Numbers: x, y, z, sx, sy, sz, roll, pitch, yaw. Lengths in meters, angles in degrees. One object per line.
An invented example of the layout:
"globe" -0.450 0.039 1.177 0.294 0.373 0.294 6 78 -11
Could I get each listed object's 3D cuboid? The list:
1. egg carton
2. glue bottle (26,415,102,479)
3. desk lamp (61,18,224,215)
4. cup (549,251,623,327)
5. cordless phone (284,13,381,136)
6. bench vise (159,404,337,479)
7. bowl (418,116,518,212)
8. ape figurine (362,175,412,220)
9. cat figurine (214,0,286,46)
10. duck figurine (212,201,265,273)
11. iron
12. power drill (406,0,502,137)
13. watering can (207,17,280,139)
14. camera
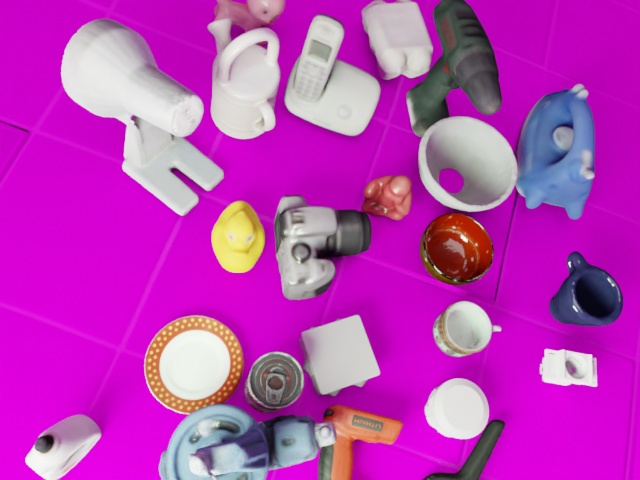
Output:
"egg carton" 0.135 -0.354 1.007 0.107 0.069 0.150 -11 72 -16
"glue bottle" -0.292 0.230 0.638 0.037 0.173 0.078 38 67 4
"desk lamp" -0.229 -0.167 0.779 0.203 0.213 0.118 38 67 4
"cup" 0.394 0.083 0.885 0.092 0.095 0.117 -12 73 -16
"cordless phone" 0.029 -0.255 0.883 0.147 0.185 0.094 19 67 -4
"bench vise" -0.084 0.231 0.657 0.208 0.219 0.121 -26 77 -20
"bowl" 0.229 -0.113 0.934 0.167 0.074 0.167 4 69 -11
"ape figurine" 0.113 -0.072 0.884 0.076 0.092 0.078 -34 80 -21
"cat figurine" -0.112 -0.385 0.938 0.128 0.117 0.067 3 69 -11
"duck figurine" -0.114 -0.013 0.816 0.077 0.086 0.104 4 69 -10
"iron" 0.411 -0.174 0.960 0.119 0.141 0.258 12 68 -7
"power drill" 0.210 -0.253 0.909 0.076 0.208 0.229 -3 70 -13
"watering can" -0.114 -0.246 0.844 0.173 0.194 0.101 39 67 4
"camera" 0.008 0.003 0.828 0.137 0.100 0.143 -3 70 -13
